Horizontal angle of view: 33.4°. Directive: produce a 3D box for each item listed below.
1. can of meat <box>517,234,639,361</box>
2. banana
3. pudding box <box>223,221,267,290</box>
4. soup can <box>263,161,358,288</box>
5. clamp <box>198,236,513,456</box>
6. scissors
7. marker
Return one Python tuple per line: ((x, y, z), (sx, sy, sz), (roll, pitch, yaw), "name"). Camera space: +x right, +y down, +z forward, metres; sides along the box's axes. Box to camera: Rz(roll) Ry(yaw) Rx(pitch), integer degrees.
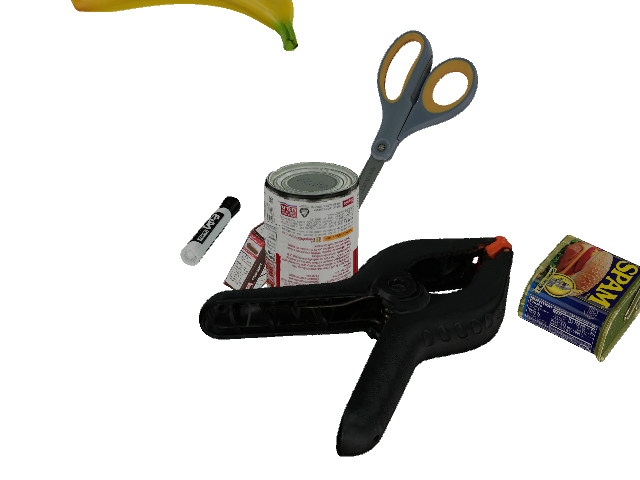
((0.237, 0.048, 0.957), (0.084, 0.057, 0.101), (27, 46, 26), "can of meat")
((-0.102, -0.199, 0.859), (0.198, 0.069, 0.037), (12, -41, 16), "banana")
((-0.062, 0.010, 1.306), (0.039, 0.090, 0.113), (34, 31, 9), "pudding box")
((-0.006, 0.002, 0.768), (0.068, 0.102, 0.068), (0, 24, 0), "soup can")
((0.039, 0.044, 0.529), (0.171, 0.039, 0.120), (-19, 46, -24), "clamp")
((0.073, -0.081, 0.903), (0.096, 0.202, 0.016), (10, -10, 21), "scissors")
((-0.104, -0.012, 1.032), (0.020, 0.020, 0.121), (0, 26, 18), "marker")
